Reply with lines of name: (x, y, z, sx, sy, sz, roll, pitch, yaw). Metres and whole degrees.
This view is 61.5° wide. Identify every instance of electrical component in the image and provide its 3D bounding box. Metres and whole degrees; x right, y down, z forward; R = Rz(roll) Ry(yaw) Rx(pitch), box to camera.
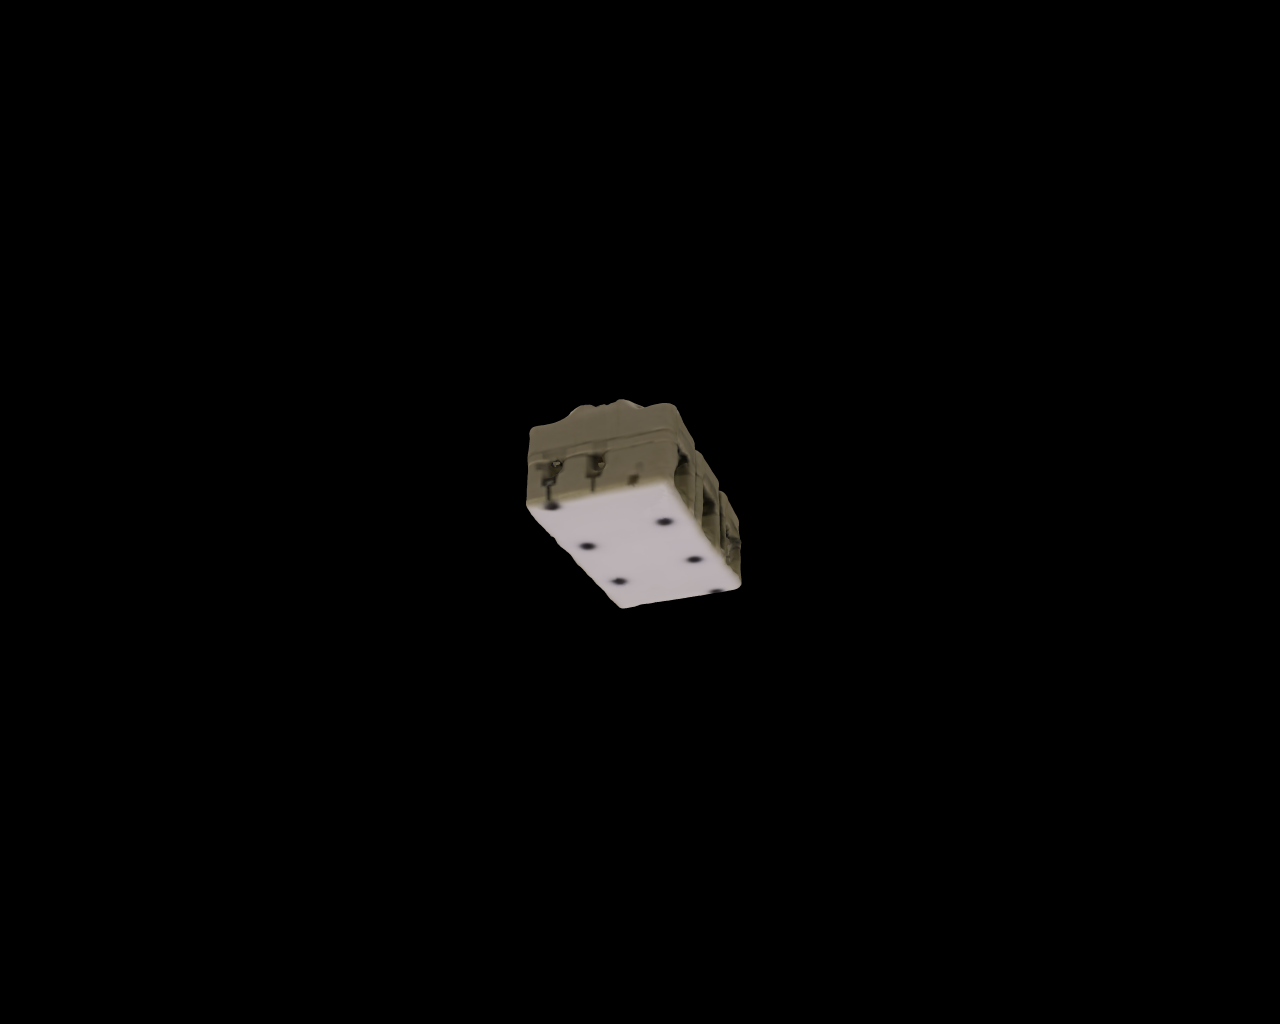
electrical component: (0.001, -0.003, 0.650, 0.089, 0.062, 0.150, -9, -30, 17)
